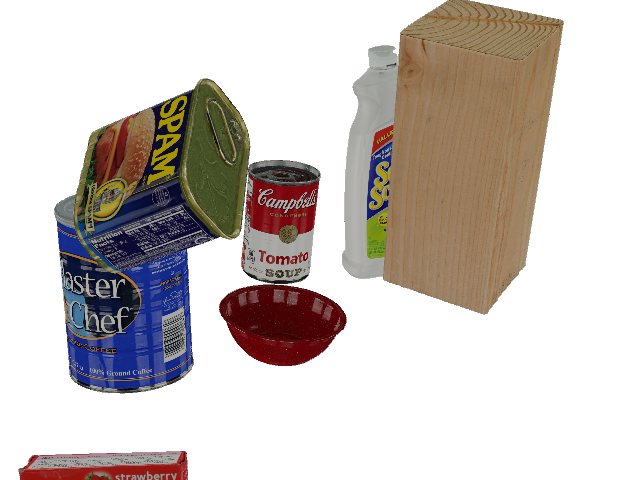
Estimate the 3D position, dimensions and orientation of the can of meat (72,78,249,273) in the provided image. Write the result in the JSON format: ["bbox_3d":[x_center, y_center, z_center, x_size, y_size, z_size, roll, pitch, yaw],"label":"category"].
[{"bbox_3d":[-0.094,-0.037,0.632,0.084,0.102,0.057,-19,-45,23],"label":"can of meat"}]

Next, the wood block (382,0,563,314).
[{"bbox_3d":[0.110,-0.062,0.796,0.091,0.206,0.090,19,36,25],"label":"wood block"}]

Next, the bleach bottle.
[{"bbox_3d":[0.067,-0.088,1.181,0.102,0.251,0.068,-10,23,-12],"label":"bleach bottle"}]

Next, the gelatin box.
[{"bbox_3d":[-0.116,0.154,0.579,0.089,0.073,0.030,-2,5,0],"label":"gelatin box"}]

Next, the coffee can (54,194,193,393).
[{"bbox_3d":[-0.156,0.037,0.858,0.103,0.140,0.103,0,18,0],"label":"coffee can"}]

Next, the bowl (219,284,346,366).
[{"bbox_3d":[-0.049,0.113,1.352,0.162,0.055,0.162,6,22,-3],"label":"bowl"}]

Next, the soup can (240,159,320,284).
[{"bbox_3d":[-0.039,-0.018,1.011,0.068,0.102,0.068,5,21,-2],"label":"soup can"}]
